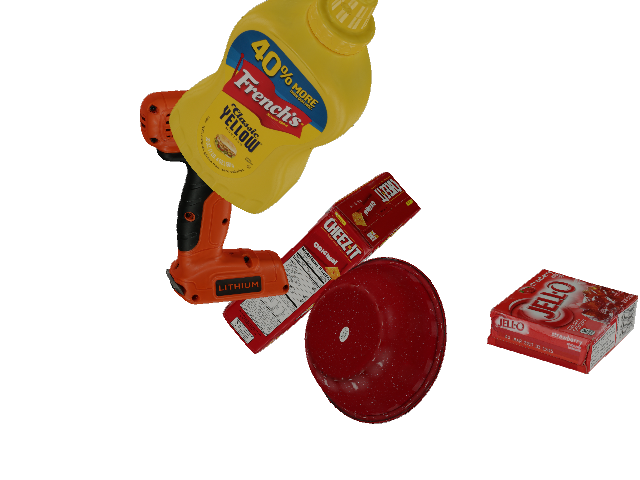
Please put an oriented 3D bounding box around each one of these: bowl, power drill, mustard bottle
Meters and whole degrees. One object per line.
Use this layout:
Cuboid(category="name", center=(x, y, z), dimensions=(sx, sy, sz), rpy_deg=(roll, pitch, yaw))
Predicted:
Cuboid(category="bowl", center=(0.038, 0.091, 1.010), dimensions=(0.162, 0.162, 0.055), rpy_deg=(0, -11, 41))
Cuboid(category="power drill", center=(-0.063, -0.044, 0.921), dimensions=(0.184, 0.188, 0.057), rpy_deg=(-5, 21, -19))
Cuboid(category="mustard bottle", center=(-0.022, -0.099, 0.682), dimensions=(0.058, 0.096, 0.192), rpy_deg=(-40, -1, -42))

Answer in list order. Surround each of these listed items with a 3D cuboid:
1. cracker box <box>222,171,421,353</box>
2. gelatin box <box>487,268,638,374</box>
Cuboid(category="cracker box", center=(0.000, 0.023, 1.260), dimensions=(0.214, 0.072, 0.164), rpy_deg=(-43, -3, 30))
Cuboid(category="gelatin box", center=(0.168, 0.054, 0.735), dimensions=(0.073, 0.030, 0.089), rpy_deg=(17, 26, 32))
